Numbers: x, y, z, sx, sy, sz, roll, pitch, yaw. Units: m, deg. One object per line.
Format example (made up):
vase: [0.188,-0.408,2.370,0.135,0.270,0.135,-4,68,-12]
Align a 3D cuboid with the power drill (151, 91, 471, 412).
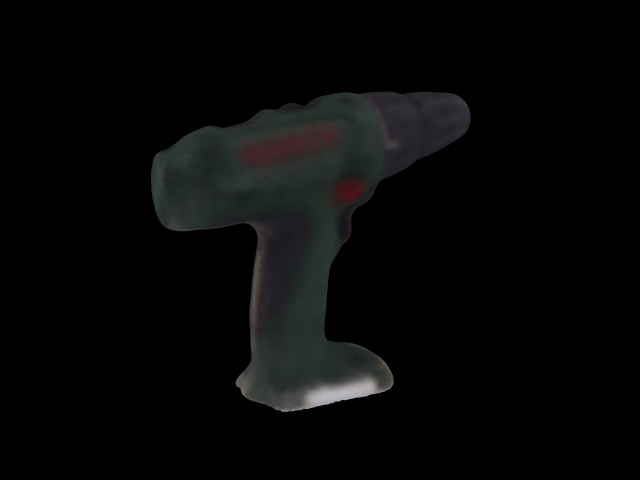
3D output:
power drill: [0.004,0.001,0.400,0.230,0.208,0.075,-5,11,-24]
